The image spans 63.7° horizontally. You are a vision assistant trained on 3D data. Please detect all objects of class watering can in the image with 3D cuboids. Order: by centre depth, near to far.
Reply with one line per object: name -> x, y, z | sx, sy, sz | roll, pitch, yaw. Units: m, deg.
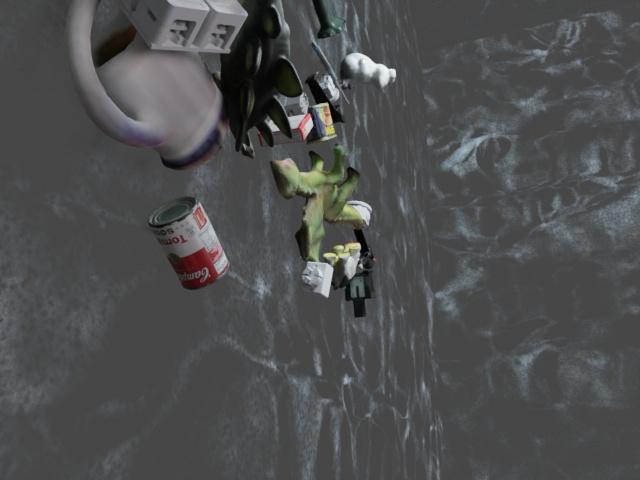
watering can -> -0.196, -0.229, 0.628 | 0.220, 0.103, 0.356 | 56, 25, -46

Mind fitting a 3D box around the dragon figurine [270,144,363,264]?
dragon figurine -> 0.003, -0.058, 1.148 | 0.402, 0.122, 0.247 | 57, 49, -47

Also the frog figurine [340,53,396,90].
frog figurine -> 0.146, -0.516, 1.569 | 0.137, 0.159, 0.123 | 11, 72, -70
